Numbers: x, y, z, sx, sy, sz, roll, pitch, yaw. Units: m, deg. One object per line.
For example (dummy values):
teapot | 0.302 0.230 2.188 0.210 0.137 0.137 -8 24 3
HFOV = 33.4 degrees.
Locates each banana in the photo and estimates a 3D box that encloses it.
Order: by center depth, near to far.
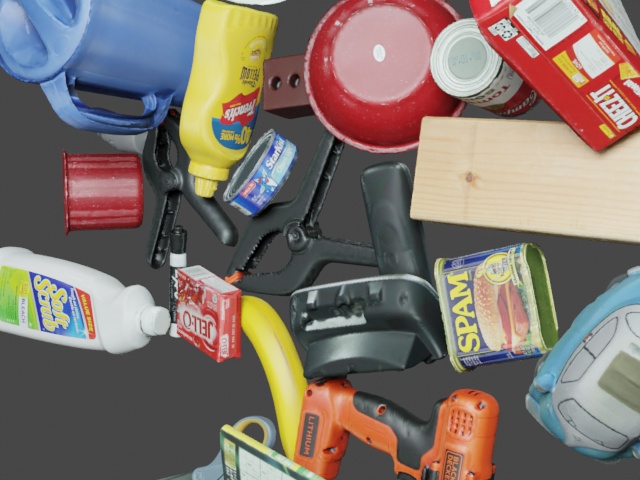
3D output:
banana | -0.044 0.128 1.056 0.198 0.037 0.070 63 144 23

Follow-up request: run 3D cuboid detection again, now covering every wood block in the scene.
wood block | 0.190 -0.049 0.880 0.206 0.090 0.091 7 91 33

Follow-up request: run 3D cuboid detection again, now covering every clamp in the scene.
clamp | -0.007 0.001 1.037 0.210 0.036 0.164 -40 69 26
clamp | -0.157 -0.053 1.140 0.120 0.039 0.171 -24 76 25

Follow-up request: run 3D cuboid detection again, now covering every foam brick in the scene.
foam brick | -0.012 -0.151 1.043 0.078 0.051 0.053 -3 84 33

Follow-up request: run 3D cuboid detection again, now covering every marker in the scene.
marker | -0.148 0.043 1.117 0.020 0.020 0.121 15 112 33

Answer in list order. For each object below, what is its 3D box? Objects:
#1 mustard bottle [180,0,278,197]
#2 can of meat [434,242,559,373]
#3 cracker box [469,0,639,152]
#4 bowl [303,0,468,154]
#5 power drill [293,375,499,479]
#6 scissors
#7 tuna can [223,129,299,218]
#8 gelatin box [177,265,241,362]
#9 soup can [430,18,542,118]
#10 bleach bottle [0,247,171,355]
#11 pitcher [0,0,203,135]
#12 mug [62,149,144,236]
mustard bottle | -0.096 -0.136 1.061 0.058 0.096 0.192 19 102 25
can of meat | 0.153 0.057 0.917 0.084 0.057 0.102 -14 80 29
cracker box | 0.169 -0.193 0.812 0.072 0.164 0.213 -34 39 26
bowl | 0.059 -0.161 0.962 0.162 0.055 0.162 -1 85 11
power drill | 0.066 0.209 0.964 0.188 0.057 0.184 12 96 31
scissors | -0.114 0.225 1.103 0.202 0.016 0.096 0 85 33
tuna can | -0.058 -0.065 1.048 0.033 0.086 0.086 34 110 -14
gelatin box | -0.113 0.074 1.081 0.089 0.030 0.073 26 119 50
soup can | 0.145 -0.146 0.909 0.069 0.102 0.068 -3 85 32
bleach bottle | -0.266 0.068 1.180 0.251 0.067 0.102 5 92 35
pitcher | -0.189 -0.189 1.048 0.145 0.242 0.149 34 105 30
mug | -0.236 -0.056 1.157 0.117 0.081 0.093 -125 35 -64
